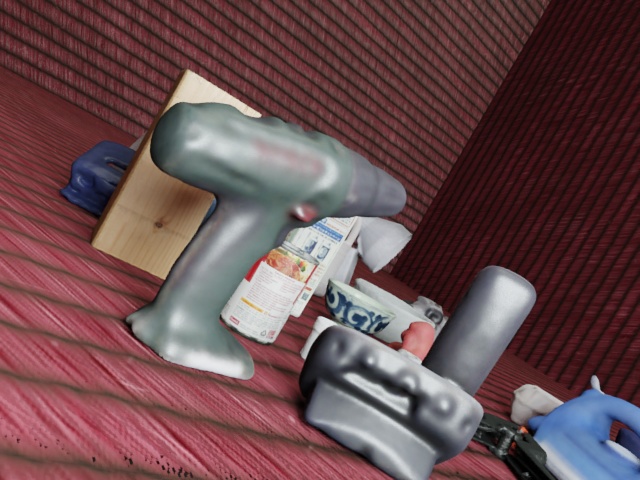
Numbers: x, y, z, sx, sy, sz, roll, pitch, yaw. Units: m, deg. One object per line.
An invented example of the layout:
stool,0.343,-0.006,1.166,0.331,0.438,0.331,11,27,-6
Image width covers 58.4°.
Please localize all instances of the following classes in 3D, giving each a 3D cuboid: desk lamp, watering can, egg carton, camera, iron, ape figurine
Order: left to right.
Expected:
watering can,0.008,0.003,1.137,0.101,0.194,0.172,29,3,-26
desk lamp,0.072,0.020,1.286,0.203,0.213,0.118,31,3,14
ape figurine,0.119,0.148,0.760,0.076,0.092,0.078,31,3,16
camera,0.218,0.174,1.222,0.143,0.101,0.136,29,3,-17
egg carton,0.402,0.313,0.992,0.150,0.069,0.107,31,3,17
iron,0.387,0.278,0.725,0.119,0.141,0.258,29,3,-18

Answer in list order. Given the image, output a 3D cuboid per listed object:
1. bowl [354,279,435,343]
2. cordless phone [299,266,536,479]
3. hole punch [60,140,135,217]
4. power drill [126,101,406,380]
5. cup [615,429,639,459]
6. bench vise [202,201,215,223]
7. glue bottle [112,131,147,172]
bowl,0.122,0.143,1.055,0.167,0.075,0.167,30,3,-1
cordless phone,0.079,0.088,0.472,0.147,0.185,0.094,30,3,-3
hole punch,-0.266,-0.075,0.756,0.109,0.091,0.101,30,3,-10
power drill,-0.048,0.001,0.461,0.231,0.208,0.075,28,4,-42
cup,0.489,0.356,0.872,0.118,0.095,0.091,30,3,-12
bench vise,-0.090,-0.057,0.932,0.121,0.220,0.208,33,4,40
glue bottle,-0.259,-0.124,0.849,0.037,0.173,0.078,31,3,19
